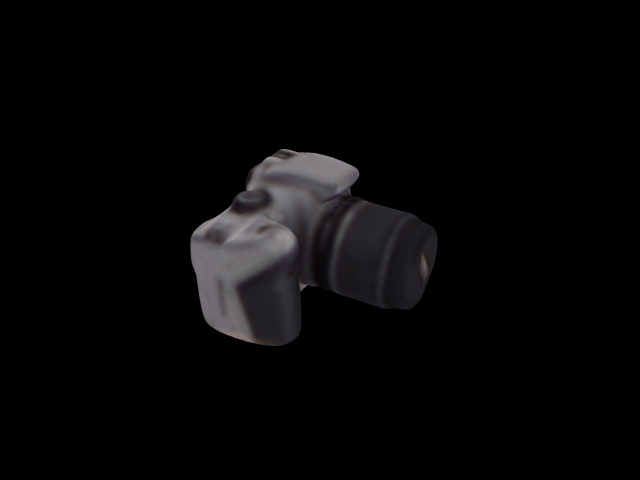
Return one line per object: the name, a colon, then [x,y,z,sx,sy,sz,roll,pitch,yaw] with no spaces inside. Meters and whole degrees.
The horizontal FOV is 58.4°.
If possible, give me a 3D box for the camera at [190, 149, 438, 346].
camera: [0.004,0.001,0.400,0.136,0.101,0.143,17,36,25]
